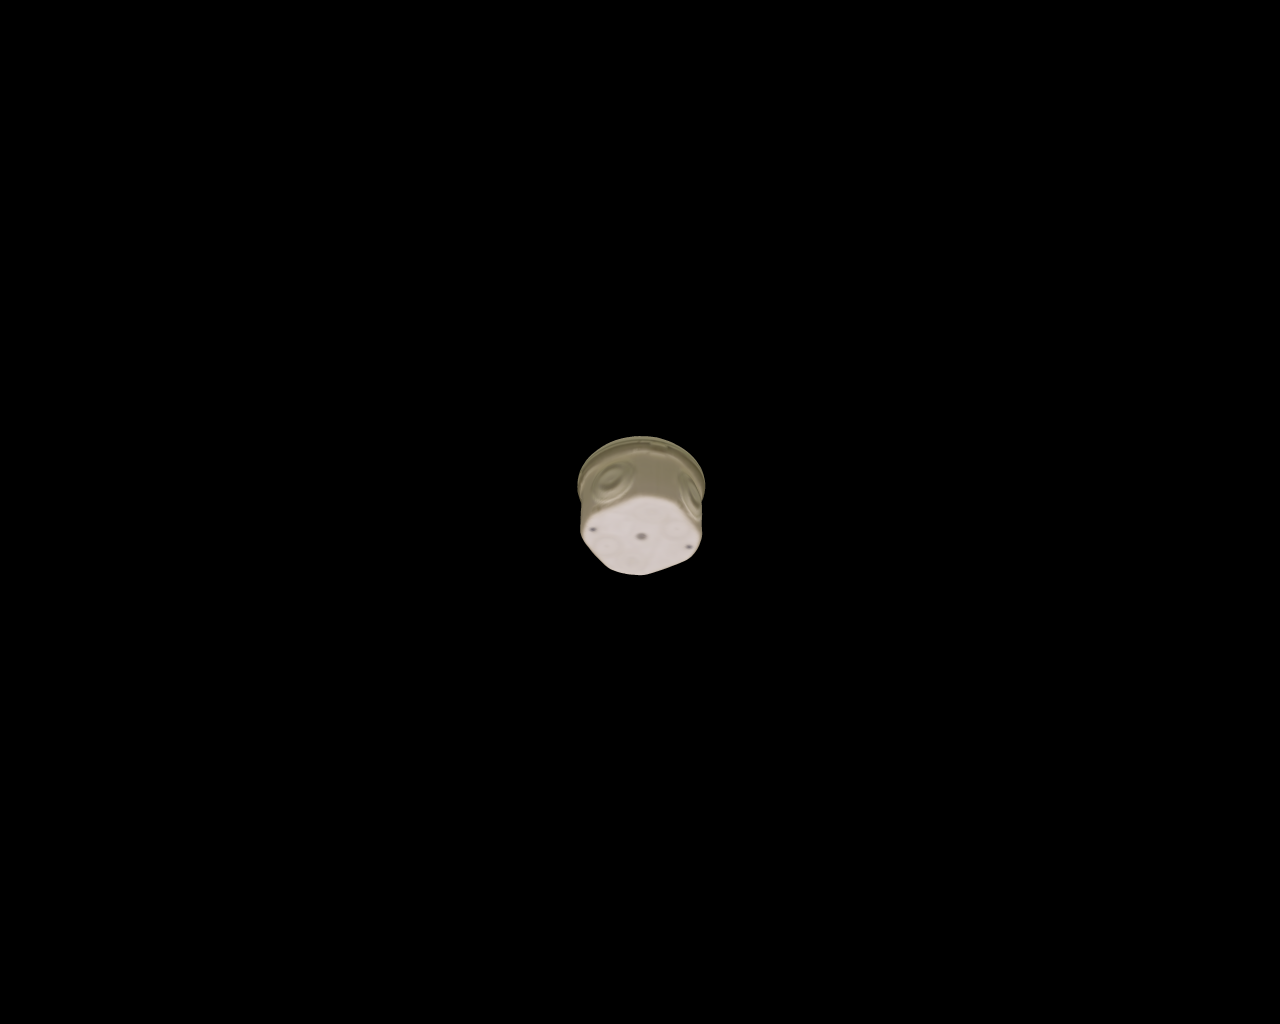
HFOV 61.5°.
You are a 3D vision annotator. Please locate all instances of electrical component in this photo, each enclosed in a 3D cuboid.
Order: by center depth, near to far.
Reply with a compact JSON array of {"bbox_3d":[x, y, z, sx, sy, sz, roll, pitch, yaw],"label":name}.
[{"bbox_3d":[0.001,-0.003,0.650,0.080,0.051,0.080,0,-44,0],"label":"electrical component"}]
